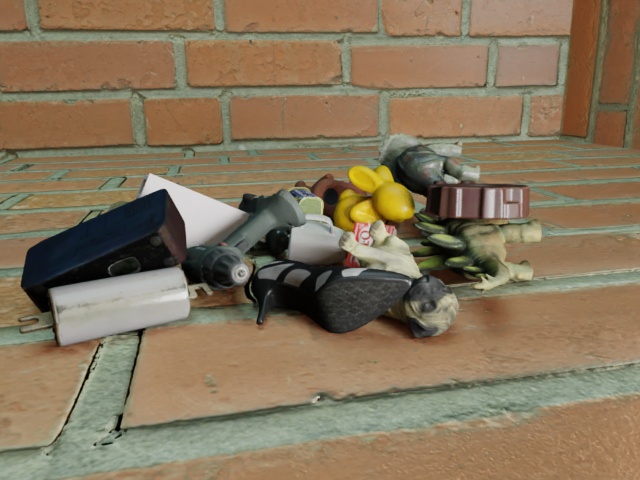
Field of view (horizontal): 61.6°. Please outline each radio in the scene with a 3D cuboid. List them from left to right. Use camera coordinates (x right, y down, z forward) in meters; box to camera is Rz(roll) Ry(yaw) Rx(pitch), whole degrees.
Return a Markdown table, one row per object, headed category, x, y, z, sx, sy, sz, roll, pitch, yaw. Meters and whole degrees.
| category | x | y | z | sx | sy | sz | roll | pitch | yaw |
| --- | --- | --- | --- | --- | --- | --- | --- | --- | --- |
| radio | -0.315 | 0.019 | 0.796 | 0.230 | 0.073 | 0.131 | -26 | 35 | -4 |

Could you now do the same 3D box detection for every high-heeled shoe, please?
| category | x | y | z | sx | sy | sz | roll | pitch | yaw |
| --- | --- | --- | --- | --- | --- | --- | --- | --- | --- |
| high-heeled shoe | 0.011 | 0.056 | 0.752 | 0.249 | 0.086 | 0.145 | -13 | 28 | 18 |

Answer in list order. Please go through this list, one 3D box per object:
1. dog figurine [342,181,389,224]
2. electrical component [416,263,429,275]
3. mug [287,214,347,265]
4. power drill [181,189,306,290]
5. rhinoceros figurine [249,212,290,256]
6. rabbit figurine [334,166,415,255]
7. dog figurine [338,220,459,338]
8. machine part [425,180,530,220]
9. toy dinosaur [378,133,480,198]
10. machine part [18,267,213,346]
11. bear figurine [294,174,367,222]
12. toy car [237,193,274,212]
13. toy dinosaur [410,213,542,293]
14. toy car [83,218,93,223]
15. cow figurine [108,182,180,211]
| category | x | y | z | sx | sy | sz | roll | pitch | yaw |
| --- | --- | --- | --- | --- | --- | --- | --- | --- | --- |
| dog figurine | 0.144 | -0.100 | 1.318 | 0.192 | 0.108 | 0.219 | 12 | 17 | 40 |
| electrical component | 0.151 | 0.057 | 0.901 | 0.063 | 0.021 | 0.094 | 11 | 18 | 35 |
| mug | -0.002 | -0.003 | 0.977 | 0.107 | 0.109 | 0.081 | 7 | 38 | -7 |
| power drill | -0.117 | 0.006 | 0.864 | 0.232 | 0.086 | 0.207 | -8 | 35 | 53 |
| rhinoceros figurine | -0.124 | -0.012 | 1.087 | 0.112 | 0.073 | 0.190 | 3 | 10 | -29 |
| rabbit figurine | 0.112 | -0.063 | 1.017 | 0.122 | 0.162 | 0.173 | -3 | -11 | -33 |
| dog figurine | 0.129 | 0.065 | 0.774 | 0.191 | 0.121 | 0.172 | 28 | 32 | 32 |
| machine part | 0.264 | -0.068 | 0.899 | 0.179 | 0.056 | 0.179 | 1 | 9 | 0 |
| toy dinosaur | 0.225 | -0.148 | 1.163 | 0.192 | 0.131 | 0.405 | 4 | 18 | 1 |
| machine part | -0.266 | 0.085 | 0.718 | 0.243 | 0.079 | 0.079 | -11 | 18 | -29 |
| bear figurine | 0.002 | -0.080 | 1.241 | 0.132 | 0.120 | 0.196 | 21 | -11 | -19 |
| toy car | -0.125 | -0.064 | 1.218 | 0.056 | 0.073 | 0.202 | 18 | -8 | -40 |
| toy dinosaur | 0.250 | 0.015 | 0.882 | 0.199 | 0.105 | 0.471 | 1 | 8 | 0 |
| toy car | -0.383 | 0.008 | 0.958 | 0.162 | 0.102 | 0.109 | -4 | 15 | -17 |
| cow figurine | -0.348 | -0.051 | 1.121 | 0.195 | 0.127 | 0.085 | -1 | 18 | 8 |
